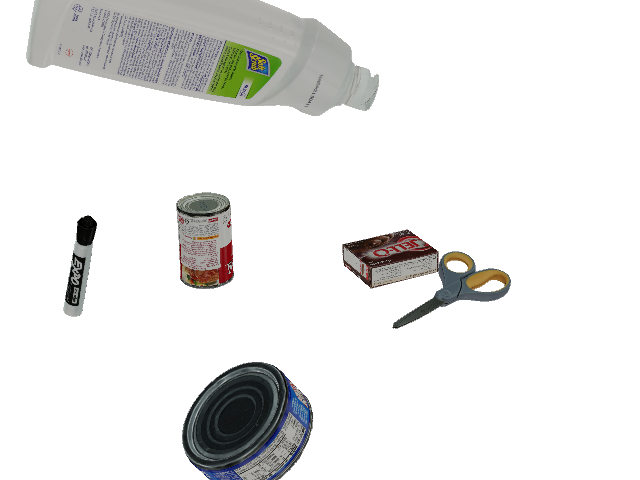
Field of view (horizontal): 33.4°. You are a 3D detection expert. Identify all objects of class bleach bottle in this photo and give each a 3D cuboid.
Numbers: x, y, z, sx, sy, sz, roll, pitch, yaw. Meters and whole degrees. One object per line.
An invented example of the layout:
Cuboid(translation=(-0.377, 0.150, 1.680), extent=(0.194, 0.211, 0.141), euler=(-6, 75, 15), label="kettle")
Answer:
Cuboid(translation=(-0.081, -0.141, 0.784), extent=(0.250, 0.068, 0.103), euler=(16, -34, -12), label="bleach bottle")

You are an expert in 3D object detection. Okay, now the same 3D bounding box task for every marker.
Cuboid(translation=(-0.236, 0.025, 1.050), extent=(0.020, 0.121, 0.020), euler=(12, 36, -9), label="marker")

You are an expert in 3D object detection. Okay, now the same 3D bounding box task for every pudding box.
Cuboid(translation=(0.100, 0.025, 1.531), extent=(0.113, 0.039, 0.090), euler=(-15, 26, -21), label="pudding box")

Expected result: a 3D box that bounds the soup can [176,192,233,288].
Cuboid(translation=(-0.143, -0.001, 1.323), extent=(0.068, 0.102, 0.068), euler=(0, 26, 0), label="soup can")

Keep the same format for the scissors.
Cuboid(translation=(0.136, 0.054, 1.241), extent=(0.201, 0.016, 0.096), euler=(-11, 40, -34), label="scissors")

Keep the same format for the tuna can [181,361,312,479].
Cuboid(translation=(-0.050, 0.124, 0.715), extent=(0.086, 0.086, 0.033), euler=(0, -40, 41), label="tuna can")
